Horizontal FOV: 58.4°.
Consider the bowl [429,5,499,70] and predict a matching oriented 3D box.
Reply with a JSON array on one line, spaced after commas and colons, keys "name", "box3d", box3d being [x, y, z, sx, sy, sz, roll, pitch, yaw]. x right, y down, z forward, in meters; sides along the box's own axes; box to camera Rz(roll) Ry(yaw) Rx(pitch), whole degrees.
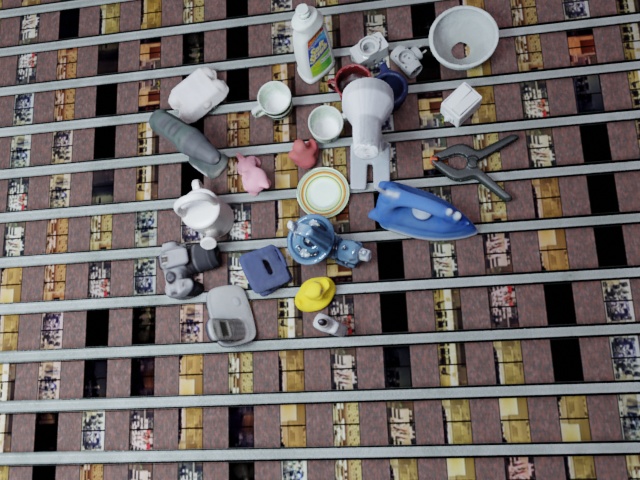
[{"name": "bowl", "box3d": [0.353, -0.487, 1.417, 0.167, 0.075, 0.167, -2, 78, 9]}]

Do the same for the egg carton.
[{"name": "egg carton", "box3d": [-0.317, -0.379, 1.501, 0.150, 0.069, 0.107, -40, 76, -1]}]

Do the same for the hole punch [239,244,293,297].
[{"name": "hole punch", "box3d": [-0.129, 0.069, 1.371, 0.101, 0.091, 0.108, -28, 76, 2]}]

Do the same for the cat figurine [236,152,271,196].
[{"name": "cat figurine", "box3d": [-0.169, -0.162, 1.410, 0.067, 0.118, 0.127, -32, 76, 2]}]

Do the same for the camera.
[{"name": "camera", "box3d": [-0.313, 0.062, 1.396, 0.136, 0.101, 0.143, -14, 77, 6]}]

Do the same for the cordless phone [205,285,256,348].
[{"name": "cordless phone", "box3d": [-0.222, 0.173, 1.316, 0.094, 0.185, 0.147, -21, 76, 4]}]

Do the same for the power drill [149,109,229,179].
[{"name": "power drill", "box3d": [-0.302, -0.226, 1.396, 0.229, 0.208, 0.076, 34, 86, 14]}]

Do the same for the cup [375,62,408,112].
[{"name": "cup", "box3d": [0.168, -0.367, 1.411, 0.091, 0.095, 0.118, -14, 77, 6]}]

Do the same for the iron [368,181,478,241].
[{"name": "iron", "box3d": [0.243, -0.069, 1.315, 0.258, 0.141, 0.119, 16, 82, 12]}]

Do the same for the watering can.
[{"name": "watering can", "box3d": [-0.277, -0.065, 1.368, 0.101, 0.194, 0.172, -39, 76, 0]}]

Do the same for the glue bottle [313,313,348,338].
[{"name": "glue bottle", "box3d": [0.016, 0.189, 1.282, 0.078, 0.173, 0.037, 21, 83, 13]}]

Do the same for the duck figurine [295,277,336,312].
[{"name": "duck figurine", "box3d": [-0.015, 0.125, 1.345, 0.104, 0.086, 0.077, -33, 76, 1]}]

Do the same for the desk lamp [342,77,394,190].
[{"name": "desk lamp", "box3d": [0.115, -0.242, 1.333, 0.117, 0.214, 0.203, -2, 78, 9]}]

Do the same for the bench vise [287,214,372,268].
[{"name": "bench vise", "box3d": [0.012, -0.007, 1.298, 0.207, 0.220, 0.121, -2, 78, 9]}]

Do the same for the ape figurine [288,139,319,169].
[{"name": "ape figurine", "box3d": [-0.043, -0.220, 1.415, 0.077, 0.092, 0.076, -12, 77, 6]}]
